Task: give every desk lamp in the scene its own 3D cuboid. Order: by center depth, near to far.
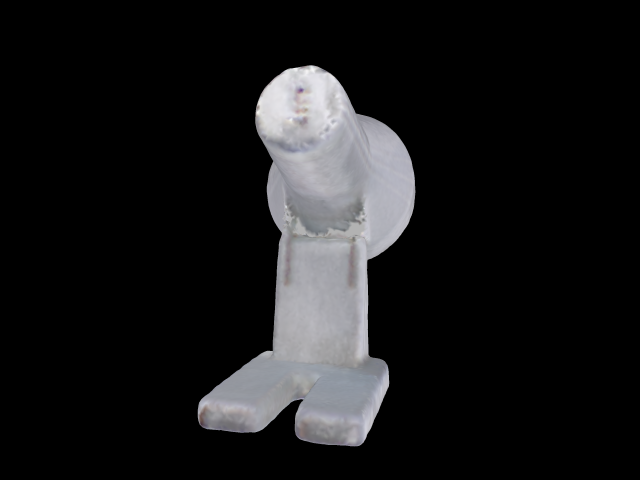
[{"bbox_3d":[0.004,0.001,0.400,0.117,0.213,0.203,0,2,12],"label":"desk lamp"}]
